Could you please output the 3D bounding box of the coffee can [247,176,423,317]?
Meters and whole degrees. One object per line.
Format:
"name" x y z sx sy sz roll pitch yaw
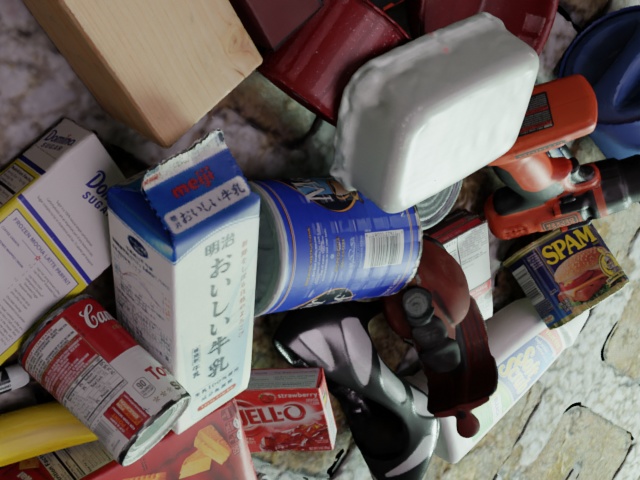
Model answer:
"coffee can" -0.005 0.001 0.830 0.140 0.103 0.103 -6 114 -38

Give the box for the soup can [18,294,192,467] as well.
"soup can" -0.146 0.095 0.727 0.068 0.102 0.068 -45 169 -12

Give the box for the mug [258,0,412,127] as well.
"mug" 0.015 -0.131 0.792 0.117 0.093 0.081 34 92 -44

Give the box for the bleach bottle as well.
"bleach bottle" 0.192 0.109 1.081 0.250 0.068 0.102 -39 131 -23

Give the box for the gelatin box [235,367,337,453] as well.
"gelatin box" -0.036 0.143 0.890 0.030 0.089 0.073 -78 161 -53

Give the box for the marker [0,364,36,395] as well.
"marker" -0.236 0.103 0.744 0.120 0.020 0.020 -19 122 -33

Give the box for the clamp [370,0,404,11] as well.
"clamp" 0.015 -0.229 0.759 0.039 0.120 0.171 -18 155 14

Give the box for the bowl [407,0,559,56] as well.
"bowl" 0.124 -0.198 0.874 0.161 0.055 0.162 -19 122 -33

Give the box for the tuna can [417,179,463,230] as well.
"tuna can" 0.084 -0.052 0.928 0.085 0.034 0.086 -19 122 -33

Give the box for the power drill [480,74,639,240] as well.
"power drill" 0.218 -0.068 0.932 0.185 0.057 0.187 -18 149 16

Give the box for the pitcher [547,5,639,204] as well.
"pitcher" 0.328 -0.104 1.056 0.242 0.149 0.145 43 64 -47

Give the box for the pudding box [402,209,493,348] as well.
"pudding box" 0.116 0.039 0.996 0.089 0.039 0.113 -25 122 -26

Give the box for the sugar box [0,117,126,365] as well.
"sugar box" -0.202 0.010 0.709 0.176 0.048 0.093 -45 135 -18

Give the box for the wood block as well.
"wood block" -0.133 -0.168 0.648 0.090 0.090 0.206 -45 133 -14

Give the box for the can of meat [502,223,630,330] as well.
"can of meat" 0.246 0.032 1.060 0.101 0.084 0.058 -26 169 -28

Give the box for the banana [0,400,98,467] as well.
"banana" -0.219 0.140 0.746 0.197 0.070 0.037 -13 86 -30

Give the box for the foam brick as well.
"foam brick" -0.046 -0.171 0.729 0.053 0.078 0.051 -46 132 -15

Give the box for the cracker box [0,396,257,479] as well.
"cracker box" -0.151 0.219 0.836 0.213 0.072 0.164 -28 126 -26
